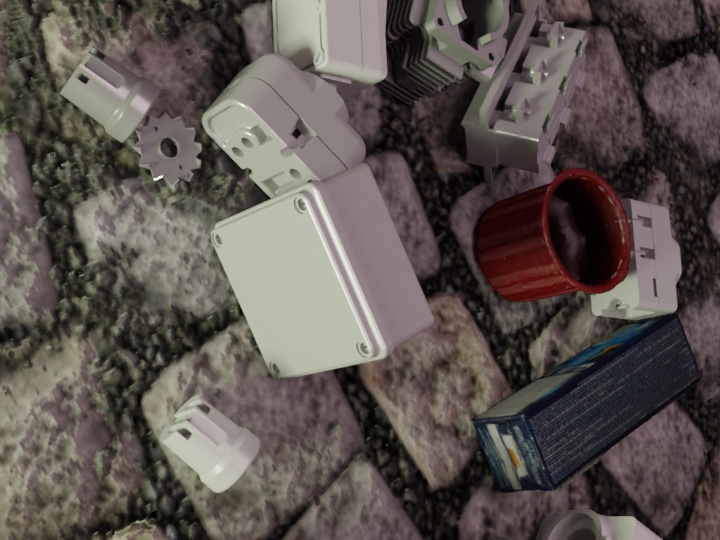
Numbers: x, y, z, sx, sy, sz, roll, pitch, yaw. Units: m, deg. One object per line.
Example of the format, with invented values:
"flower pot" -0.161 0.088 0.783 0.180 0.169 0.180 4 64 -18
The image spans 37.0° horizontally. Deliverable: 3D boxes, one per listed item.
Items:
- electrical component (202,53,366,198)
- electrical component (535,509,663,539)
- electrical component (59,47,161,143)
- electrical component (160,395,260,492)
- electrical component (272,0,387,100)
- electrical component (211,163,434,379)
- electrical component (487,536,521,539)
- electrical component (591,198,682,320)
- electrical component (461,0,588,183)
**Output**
"electrical component" -0.046 -0.089 0.696 0.095 0.054 0.059 46 56 -20
"electrical component" 0.168 0.206 0.765 0.056 0.089 0.050 39 59 -24
"electrical component" -0.147 -0.104 0.633 0.046 0.040 0.040 35 60 -19
"electrical component" -0.088 0.101 0.630 0.046 0.040 0.040 43 57 -14
"electrical component" -0.018 -0.155 0.726 0.061 0.062 0.096 6 76 -37
"electrical component" -0.025 0.003 0.656 0.056 0.109 0.108 -28 97 -40
"electrical component" 0.098 0.227 0.701 0.060 0.108 0.108 -22 93 -44
"electrical component" 0.225 -0.007 0.883 0.056 0.050 0.089 8 74 -35
"electrical component" 0.129 -0.135 0.825 0.078 0.063 0.121 76 35 -54
